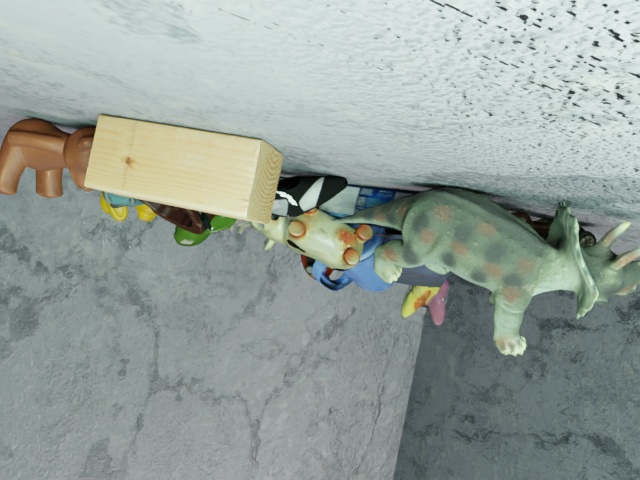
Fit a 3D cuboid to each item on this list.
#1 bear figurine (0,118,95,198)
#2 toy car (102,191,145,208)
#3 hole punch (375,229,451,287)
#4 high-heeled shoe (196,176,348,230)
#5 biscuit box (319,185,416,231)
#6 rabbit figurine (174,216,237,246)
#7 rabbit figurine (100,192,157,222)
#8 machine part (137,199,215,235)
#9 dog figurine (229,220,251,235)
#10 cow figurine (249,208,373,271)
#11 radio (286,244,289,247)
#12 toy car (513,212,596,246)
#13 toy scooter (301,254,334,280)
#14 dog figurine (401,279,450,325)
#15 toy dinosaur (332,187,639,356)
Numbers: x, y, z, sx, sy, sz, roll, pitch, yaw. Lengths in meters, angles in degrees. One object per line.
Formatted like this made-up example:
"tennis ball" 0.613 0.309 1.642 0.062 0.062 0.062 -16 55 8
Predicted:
"bear figurine" -0.368 -0.109 0.788 0.196 0.131 0.120 18 -172 20
"toy car" -0.365 -0.120 1.105 0.103 0.109 0.161 0 -178 23
"hole punch" 0.154 0.031 0.866 0.142 0.092 0.116 11 -178 5
"high-heeled shoe" -0.091 -0.100 0.759 0.249 0.145 0.086 -17 -154 -7
"biscuit box" 0.094 -0.050 0.852 0.203 0.059 0.062 12 180 39
"rabbit figurine" -0.268 -0.066 1.209 0.159 0.170 0.121 12 180 -13
"rabbit figurine" -0.442 -0.125 1.236 0.122 0.162 0.173 28 174 44
"machine part" -0.257 -0.083 0.911 0.179 0.056 0.179 29 159 12
"dog figurine" -0.255 -0.100 1.290 0.190 0.121 0.172 24 156 -29
"cow figurine" -0.023 -0.012 0.868 0.195 0.085 0.127 24 159 1
"radio" 0.038 -0.027 1.213 0.230 0.073 0.131 9 142 8
"toy car" 0.302 -0.013 0.783 0.202 0.053 0.089 7 -168 -16
"toy scooter" -0.002 -0.003 1.082 0.075 0.183 0.135 9 -174 13
"dog figurine" 0.202 0.050 1.033 0.109 0.219 0.191 7 179 31
"toy dinosaur" 0.188 0.001 0.668 0.405 0.192 0.131 26 -141 19
